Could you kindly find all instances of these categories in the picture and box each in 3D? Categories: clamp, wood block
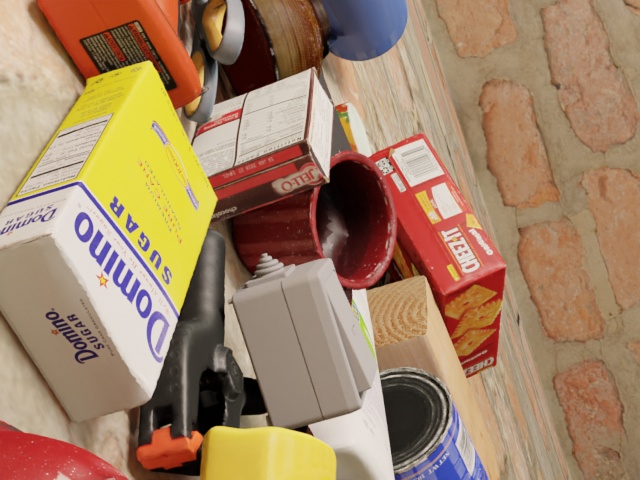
[{"bbox_3d":[-0.057,0.080,0.577,0.120,0.039,0.171,62,19,-23],"label":"clamp"},{"bbox_3d":[0.084,0.146,0.930,0.090,0.091,0.206,-83,152,-59],"label":"wood block"}]

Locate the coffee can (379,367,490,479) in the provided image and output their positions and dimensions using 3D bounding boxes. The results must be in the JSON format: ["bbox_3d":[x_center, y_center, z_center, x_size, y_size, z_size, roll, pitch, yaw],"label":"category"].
[{"bbox_3d":[0.075,0.183,0.827,0.103,0.103,0.140,-89,157,-51],"label":"coffee can"}]

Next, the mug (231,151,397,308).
[{"bbox_3d":[-0.005,0.001,0.735,0.093,0.082,0.117,-11,95,-50],"label":"mug"}]

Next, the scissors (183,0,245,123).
[{"bbox_3d":[-0.085,-0.144,0.746,0.202,0.016,0.096,-128,-127,-64],"label":"scissors"}]

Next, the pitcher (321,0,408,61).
[{"bbox_3d":[0.018,-0.275,1.118,0.145,0.149,0.242,66,5,20],"label":"pitcher"}]

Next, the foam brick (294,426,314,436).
[{"bbox_3d":[-0.024,0.151,0.591,0.078,0.053,0.051,-83,153,-61],"label":"foam brick"}]

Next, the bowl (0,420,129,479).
[{"bbox_3d":[-0.086,0.133,0.366,0.162,0.055,0.162,-17,90,-76],"label":"bowl"}]

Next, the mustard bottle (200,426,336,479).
[{"bbox_3d":[-0.028,0.185,0.475,0.096,0.058,0.191,55,36,-66],"label":"mustard bottle"}]

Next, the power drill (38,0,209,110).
[{"bbox_3d":[-0.115,-0.175,0.610,0.184,0.057,0.187,59,20,-45],"label":"power drill"}]

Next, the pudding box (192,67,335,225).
[{"bbox_3d":[-0.039,-0.063,0.704,0.113,0.090,0.039,-86,154,-55],"label":"pudding box"}]

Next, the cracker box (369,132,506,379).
[{"bbox_3d":[0.108,0.027,1.034,0.214,0.072,0.164,81,-16,-59],"label":"cracker box"}]

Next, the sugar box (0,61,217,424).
[{"bbox_3d":[-0.097,-0.007,0.507,0.176,0.048,0.093,-86,155,-58],"label":"sugar box"}]

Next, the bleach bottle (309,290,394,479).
[{"bbox_3d":[0.013,0.097,0.780,0.251,0.068,0.102,-89,159,-57],"label":"bleach bottle"}]
